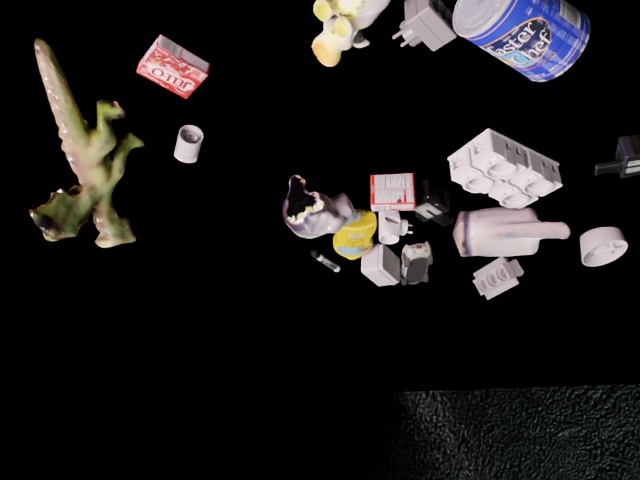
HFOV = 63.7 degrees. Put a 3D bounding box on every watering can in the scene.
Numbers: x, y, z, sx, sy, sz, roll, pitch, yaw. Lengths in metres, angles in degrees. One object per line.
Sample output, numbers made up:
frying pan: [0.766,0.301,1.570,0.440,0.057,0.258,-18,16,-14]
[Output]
watering can: [0.384,-0.018,1.050,0.224,0.104,0.347,-3,179,18]

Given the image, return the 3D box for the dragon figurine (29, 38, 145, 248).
dragon figurine: [-0.420,-0.115,0.894,0.122,0.248,0.402,3,153,11]

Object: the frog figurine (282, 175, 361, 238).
frog figurine: [0.003,-0.055,1.091,0.138,0.123,0.158,22,178,42]
